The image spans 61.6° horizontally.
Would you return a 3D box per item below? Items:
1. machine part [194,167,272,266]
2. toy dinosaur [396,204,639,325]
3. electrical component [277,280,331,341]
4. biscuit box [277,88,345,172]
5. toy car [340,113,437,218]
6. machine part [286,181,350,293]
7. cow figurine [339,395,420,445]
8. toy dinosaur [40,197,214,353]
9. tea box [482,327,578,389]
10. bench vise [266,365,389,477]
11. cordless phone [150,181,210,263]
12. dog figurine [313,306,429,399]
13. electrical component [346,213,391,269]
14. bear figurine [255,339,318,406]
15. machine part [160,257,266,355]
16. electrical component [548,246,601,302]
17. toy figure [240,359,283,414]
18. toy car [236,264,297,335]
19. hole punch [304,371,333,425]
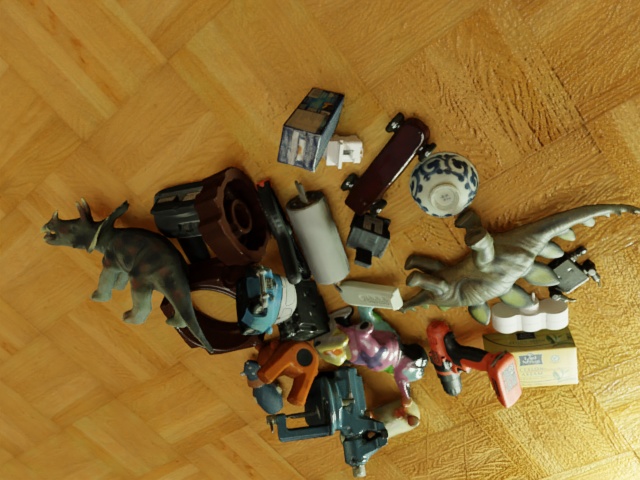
[{"bbox_3d":[-0.154,-0.039,0.970,0.056,0.179,0.179,-18,115,23],"label":"machine part"},{"bbox_3d":[0.317,0.038,0.970,0.198,0.105,0.471,37,129,-20],"label":"toy dinosaur"},{"bbox_3d":[-0.036,0.139,1.072,0.058,0.134,0.115,-27,68,26],"label":"electrical component"},{"bbox_3d":[-0.011,-0.179,0.841,0.059,0.203,0.062,15,123,5],"label":"biscuit box"},{"bbox_3d":[0.116,-0.126,0.936,0.089,0.053,0.202,40,121,4],"label":"toy car"},{"bbox_3d":[-0.002,-0.003,1.017,0.079,0.079,0.243,-13,118,17],"label":"machine part"},{"bbox_3d":[0.134,0.419,1.224,0.195,0.085,0.127,-25,155,7],"label":"cow figurine"},{"bbox_3d":[-0.332,0.046,1.014,0.405,0.131,0.192,21,106,20],"label":"toy dinosaur"},{"bbox_3d":[0.422,0.238,1.083,0.170,0.068,0.098,-10,118,17],"label":"tea box"},{"bbox_3d":[0.012,0.381,1.113,0.241,0.129,0.223,-5,82,-8],"label":"bench vise"},{"bbox_3d":[-0.237,-0.021,1.061,0.147,0.089,0.184,-8,129,14],"label":"cordless phone"},{"bbox_3d":[0.114,0.241,1.122,0.192,0.108,0.219,-27,114,22],"label":"dog figurine"},{"bbox_3d":[0.086,-0.002,0.976,0.075,0.119,0.047,21,122,1],"label":"electrical component"},{"bbox_3d":[-0.089,0.268,1.132,0.120,0.132,0.196,43,146,-14],"label":"bear figurine"},{"bbox_3d":[-0.212,0.141,1.123,0.202,0.087,0.200,-14,123,19],"label":"machine part"},{"bbox_3d":[0.463,0.068,0.989,0.102,0.045,0.078,-38,109,27],"label":"electrical component"},{"bbox_3d":[-0.137,0.336,1.250,0.058,0.064,0.154,7,127,56],"label":"toy figure"},{"bbox_3d":[-0.094,0.104,0.971,0.103,0.109,0.161,1,151,-21],"label":"toy car"},{"bbox_3d":[0.023,0.353,1.225,0.142,0.092,0.115,-3,94,15],"label":"hole punch"}]
